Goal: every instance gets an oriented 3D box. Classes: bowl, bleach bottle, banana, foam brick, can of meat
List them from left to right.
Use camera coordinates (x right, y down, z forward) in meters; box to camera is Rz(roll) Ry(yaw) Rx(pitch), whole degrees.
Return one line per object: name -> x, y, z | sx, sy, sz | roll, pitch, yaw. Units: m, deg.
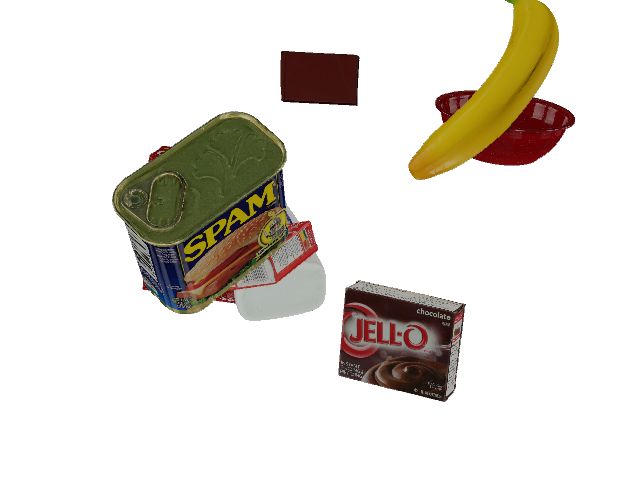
can of meat -> -0.067, -0.014, 0.642 | 0.102, 0.057, 0.084 | -38, -28, -21
bleach bottle -> -0.071, -0.002, 1.226 | 0.102, 0.068, 0.251 | -7, 29, -14
foam brick -> -0.002, -0.167, 1.096 | 0.078, 0.051, 0.053 | 2, 11, -5
banana -> 0.138, -0.122, 0.831 | 0.070, 0.197, 0.037 | 1, -38, 50
bowl -> 0.210, -0.128, 1.240 | 0.162, 0.055, 0.162 | 4, 23, -2

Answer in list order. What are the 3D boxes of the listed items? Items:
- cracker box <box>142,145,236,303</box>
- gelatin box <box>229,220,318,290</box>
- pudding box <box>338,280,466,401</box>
cracker box -> -0.176, -0.021, 1.592 | 0.164, 0.214, 0.072 | 9, 20, 9
gelatin box -> -0.058, 0.014, 0.869 | 0.089, 0.030, 0.073 | -9, 16, 32
pudding box -> 0.076, 0.093, 1.009 | 0.114, 0.090, 0.039 | 11, 18, 21
